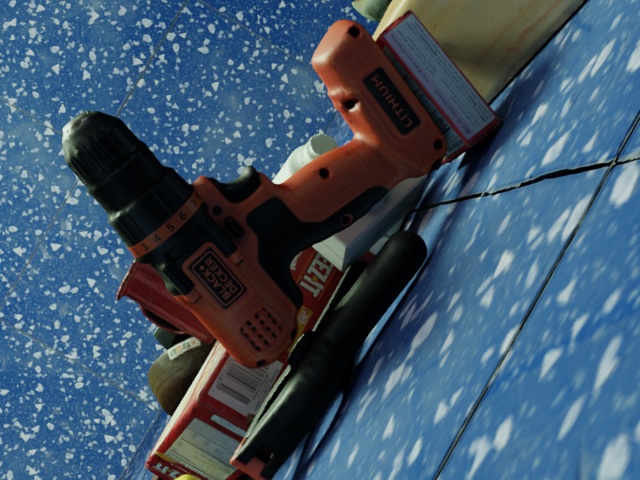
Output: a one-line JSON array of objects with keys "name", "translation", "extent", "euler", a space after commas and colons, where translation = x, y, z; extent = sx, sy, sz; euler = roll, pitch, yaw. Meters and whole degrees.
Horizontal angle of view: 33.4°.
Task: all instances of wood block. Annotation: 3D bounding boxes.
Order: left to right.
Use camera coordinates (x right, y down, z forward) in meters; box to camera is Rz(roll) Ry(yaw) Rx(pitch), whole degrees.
[{"name": "wood block", "translation": [0.105, -0.161, 0.693], "extent": [0.090, 0.090, 0.206], "euler": [-63, 6, -27]}]

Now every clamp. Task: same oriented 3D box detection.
[{"name": "clamp", "translation": [0.002, 0.070, 0.660], "extent": [0.171, 0.039, 0.120], "euler": [-53, -2, -7]}]

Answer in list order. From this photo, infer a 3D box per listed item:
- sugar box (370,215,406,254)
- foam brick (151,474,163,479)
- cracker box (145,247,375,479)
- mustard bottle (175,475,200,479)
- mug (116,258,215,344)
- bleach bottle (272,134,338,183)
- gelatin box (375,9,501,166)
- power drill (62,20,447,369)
[{"name": "sugar box", "translation": [0.061, -0.067, 0.834], "extent": [0.176, 0.048, 0.093], "euler": [-60, 5, -24]}, {"name": "foam brick", "translation": [-0.130, 0.235, 0.918], "extent": [0.078, 0.051, 0.053], "euler": [-61, 6, -20]}, {"name": "cracker box", "translation": [-0.049, 0.098, 0.809], "extent": [0.164, 0.072, 0.214], "euler": [-61, 4, -29]}, {"name": "mustard bottle", "translation": [-0.107, 0.231, 0.675], "extent": [0.096, 0.058, 0.191], "euler": [-58, 6, 13]}, {"name": "mug", "translation": [-0.103, 0.034, 0.829], "extent": [0.117, 0.081, 0.093], "euler": [-56, 4, 40]}, {"name": "bleach bottle", "translation": [-0.028, -0.024, 1.112], "extent": [0.102, 0.068, 0.251], "euler": [-45, -11, -38]}, {"name": "gelatin box", "translation": [0.066, -0.092, 0.666], "extent": [0.030, 0.089, 0.073], "euler": [-40, 0, -11]}, {"name": "power drill", "translation": [-0.032, -0.044, 0.633], "extent": [0.187, 0.184, 0.057], "euler": [-41, 17, -7]}]
